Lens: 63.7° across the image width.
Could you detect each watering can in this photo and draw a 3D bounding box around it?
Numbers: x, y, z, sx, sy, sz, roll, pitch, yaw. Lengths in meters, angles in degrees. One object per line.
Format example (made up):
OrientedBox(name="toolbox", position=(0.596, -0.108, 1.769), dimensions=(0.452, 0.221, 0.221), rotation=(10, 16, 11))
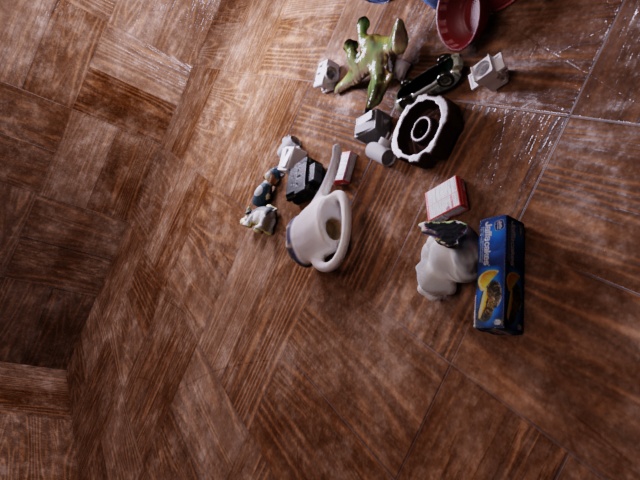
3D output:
OrientedBox(name="watering can", position=(0.004, -0.069, 1.361), dimensions=(0.221, 0.103, 0.355), rotation=(-31, 50, 44))

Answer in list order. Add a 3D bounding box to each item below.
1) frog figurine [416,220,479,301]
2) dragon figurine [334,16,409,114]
OrientedBox(name="frog figurine", position=(0.248, 0.048, 0.992), dimensions=(0.139, 0.124, 0.156), rotation=(27, 131, 48))
OrientedBox(name="dragon figurine", position=(0.127, -0.446, 1.379), dimensions=(0.402, 0.122, 0.248), rotation=(129, 150, -55))
